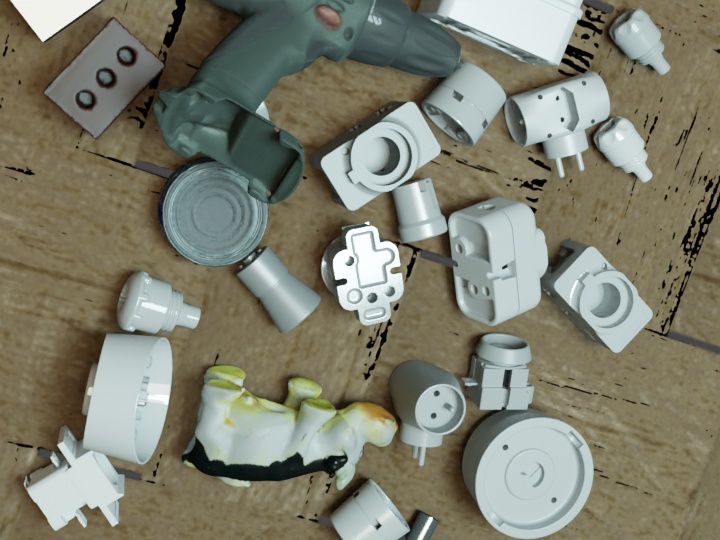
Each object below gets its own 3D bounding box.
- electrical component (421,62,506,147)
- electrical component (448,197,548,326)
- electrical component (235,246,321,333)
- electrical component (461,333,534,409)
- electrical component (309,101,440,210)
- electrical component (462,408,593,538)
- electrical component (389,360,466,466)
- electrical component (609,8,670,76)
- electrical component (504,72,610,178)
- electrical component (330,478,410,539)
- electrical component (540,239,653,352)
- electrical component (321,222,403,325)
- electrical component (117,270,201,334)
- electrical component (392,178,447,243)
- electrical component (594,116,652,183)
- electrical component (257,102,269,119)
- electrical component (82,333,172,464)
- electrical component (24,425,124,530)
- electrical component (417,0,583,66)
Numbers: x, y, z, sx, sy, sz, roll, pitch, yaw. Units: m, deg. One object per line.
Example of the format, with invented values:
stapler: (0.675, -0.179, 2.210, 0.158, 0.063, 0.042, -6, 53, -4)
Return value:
electrical component: (0.086, -0.136, 0.877, 0.055, 0.055, 0.047, 41, 85, -17)
electrical component: (0.116, -0.009, 0.897, 0.059, 0.054, 0.095, -21, 115, -30)
electrical component: (-0.069, 0.013, 0.871, 0.044, 0.044, 0.065, -42, 102, -4)
electrical component: (0.122, 0.088, 0.930, 0.066, 0.048, 0.055, 2, 106, -15)
electrical component: (0.012, -0.093, 0.865, 0.089, 0.056, 0.050, -34, 106, -7)
electrical component: (0.142, 0.172, 0.941, 0.108, 0.060, 0.108, -2, 100, -14)
electrical component: (0.053, 0.123, 0.901, 0.043, 0.077, 0.079, 5, 99, -15)
electrical component: (0.243, -0.192, 0.918, 0.035, 0.035, 0.061, -47, 110, -3)
electrical component: (0.170, -0.118, 0.907, 0.077, 0.043, 0.079, -19, 104, -11)
electrical component: (0.007, 0.215, 0.918, 0.047, 0.055, 0.055, -39, 107, -1)
electrical component: (0.204, 0.023, 0.934, 0.050, 0.056, 0.089, -46, 107, -3)
electrical component: (0.000, 0.000, 0.877, 0.058, 0.057, 0.078, -12, 102, -12)
electrical component: (-0.158, 0.030, 0.849, 0.062, 0.048, 0.048, 18, 95, -24)
electrical component: (0.048, -0.050, 0.890, 0.040, 0.040, 0.046, -16, 98, -11)
electrical component: (0.232, -0.101, 0.931, 0.035, 0.035, 0.061, -44, 109, -4)
electrical component: (-0.101, -0.123, 0.832, 0.047, 0.055, 0.055, -25, 105, -13)
electrical component: (-0.178, 0.097, 0.829, 0.064, 0.099, 0.099, 12, 97, -10)
electrical component: (-0.227, 0.170, 0.856, 0.064, 0.042, 0.081, -30, 105, -6)
electrical component: (0.111, -0.211, 0.858, 0.113, 0.078, 0.057, 19, 97, -17)
